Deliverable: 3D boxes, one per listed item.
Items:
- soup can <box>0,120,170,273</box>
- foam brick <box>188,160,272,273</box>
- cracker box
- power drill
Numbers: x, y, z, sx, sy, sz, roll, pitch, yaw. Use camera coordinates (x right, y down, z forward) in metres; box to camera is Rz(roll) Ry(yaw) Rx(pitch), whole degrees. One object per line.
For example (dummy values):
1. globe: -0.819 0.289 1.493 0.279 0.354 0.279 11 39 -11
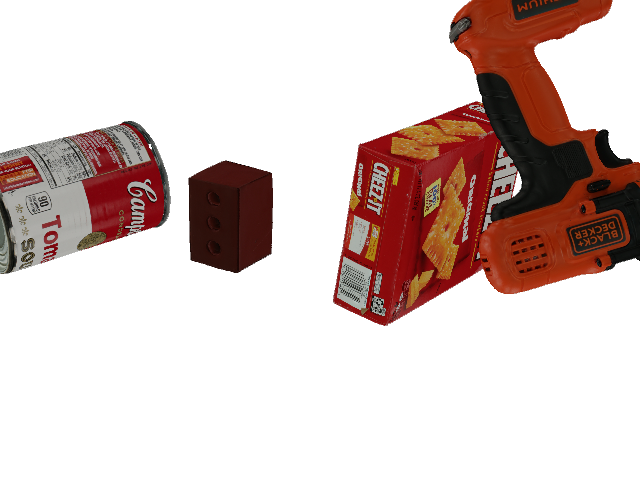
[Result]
1. soup can: -0.150 -0.027 0.632 0.102 0.068 0.069 -20 11 -32
2. foam brick: -0.076 -0.021 0.907 0.053 0.078 0.051 14 25 30
3. cracker box: 0.110 -0.030 1.026 0.072 0.164 0.213 25 30 31
4. power drill: 0.171 -0.074 0.669 0.184 0.187 0.057 -17 -2 -5
